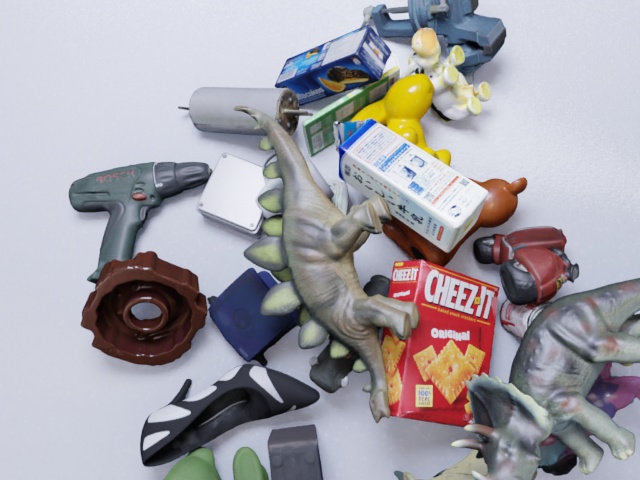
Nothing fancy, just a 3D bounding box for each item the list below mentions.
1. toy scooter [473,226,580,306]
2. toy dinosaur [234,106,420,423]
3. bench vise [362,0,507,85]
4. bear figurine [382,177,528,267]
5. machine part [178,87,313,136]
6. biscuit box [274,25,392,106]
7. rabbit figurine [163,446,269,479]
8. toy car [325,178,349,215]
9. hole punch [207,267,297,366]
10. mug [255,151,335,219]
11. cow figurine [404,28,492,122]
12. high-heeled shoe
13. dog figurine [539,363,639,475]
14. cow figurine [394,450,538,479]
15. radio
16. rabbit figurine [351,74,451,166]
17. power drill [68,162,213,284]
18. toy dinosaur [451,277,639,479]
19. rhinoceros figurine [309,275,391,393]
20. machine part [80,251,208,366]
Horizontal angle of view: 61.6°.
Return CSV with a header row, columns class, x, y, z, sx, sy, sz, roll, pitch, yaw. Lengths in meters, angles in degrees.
class,x,y,z,sx,sy,sz,roll,pitch,yaw
toy scooter,0.320,0.028,0.794,0.135,0.184,0.075,-12,113,-1
toy dinosaur,-0.001,0.009,0.721,0.199,0.105,0.471,-20,78,19
bench vise,0.183,-0.364,0.900,0.241,0.223,0.129,14,62,37
bear figurine,0.212,-0.048,0.836,0.196,0.120,0.132,-40,75,-9
machine part,-0.124,-0.210,0.877,0.243,0.079,0.079,7,76,24
biscuit box,0.015,-0.272,0.859,0.062,0.203,0.059,36,67,-35
rabbit figurine,-0.130,0.375,0.747,0.170,0.121,0.159,20,56,20
toy car,-0.002,-0.003,0.860,0.074,0.056,0.201,11,77,4
hole punch,-0.102,0.113,0.822,0.116,0.092,0.142,-41,83,-4
mug,-0.050,-0.081,0.815,0.107,0.081,0.109,-38,90,1
cow figurine,0.191,-0.263,0.871,0.167,0.098,0.068,42,64,-22
high-heeled shoe,-0.132,0.258,0.763,0.249,0.086,0.145,-3,38,16
dog figurine,0.345,0.222,0.776,0.219,0.108,0.191,-24,78,-1
cow figurine,0.189,0.352,0.749,0.195,0.127,0.085,-27,119,-19
radio,-0.025,0.378,0.732,0.073,0.131,0.229,-8,77,-3
rabbit figurine,0.135,-0.176,0.860,0.163,0.122,0.173,16,111,39
power drill,-0.289,-0.028,0.863,0.232,0.086,0.207,-1,81,2
toy dinosaur,0.322,0.153,0.687,0.192,0.131,0.405,31,79,12
rhinoceros figurine,0.056,0.141,0.798,0.073,0.112,0.190,36,72,7
machine part,-0.257,0.103,0.796,0.179,0.056,0.179,-5,117,-9
